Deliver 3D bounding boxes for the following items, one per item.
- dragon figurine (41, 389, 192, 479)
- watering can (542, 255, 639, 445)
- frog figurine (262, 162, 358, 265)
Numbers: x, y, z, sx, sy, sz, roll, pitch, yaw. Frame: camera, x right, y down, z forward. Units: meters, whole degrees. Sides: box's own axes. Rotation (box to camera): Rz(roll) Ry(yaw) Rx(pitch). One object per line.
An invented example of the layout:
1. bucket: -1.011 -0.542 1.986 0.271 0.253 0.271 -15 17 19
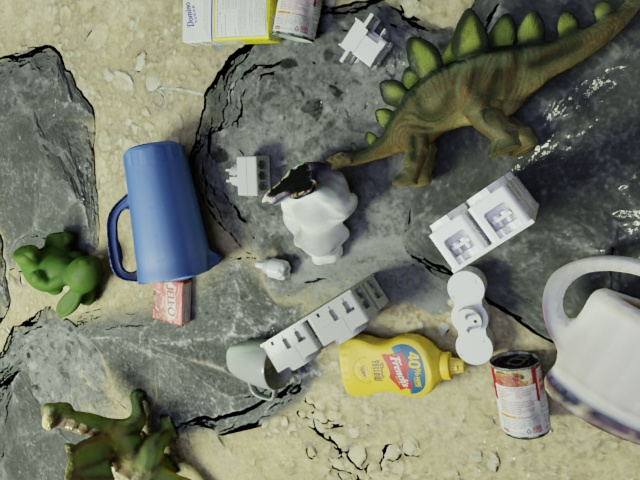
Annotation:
1. dragon figurine: -0.367 0.428 0.963 0.413 0.243 0.121 36 107 17
2. watering can: 0.435 0.160 0.631 0.350 0.105 0.221 28 109 19
3. frog figurine: 0.002 -0.041 0.819 0.136 0.126 0.157 -21 125 29
